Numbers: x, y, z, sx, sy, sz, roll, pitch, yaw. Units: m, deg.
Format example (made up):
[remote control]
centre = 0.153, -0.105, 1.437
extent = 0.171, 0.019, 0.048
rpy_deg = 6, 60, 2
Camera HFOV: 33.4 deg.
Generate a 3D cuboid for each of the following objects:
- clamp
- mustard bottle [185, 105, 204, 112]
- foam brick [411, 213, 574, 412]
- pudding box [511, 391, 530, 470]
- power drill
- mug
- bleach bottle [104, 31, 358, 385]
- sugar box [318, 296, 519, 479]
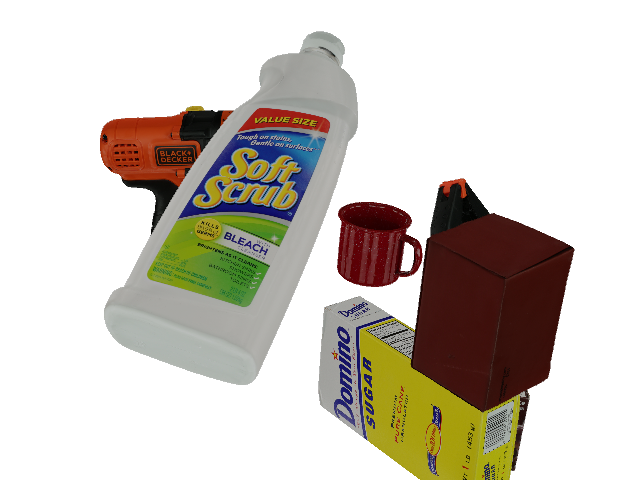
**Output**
[clamp]
centre = 0.139, 0.030, 1.028
extent = 0.039, 0.171, 0.120
rpy_deg = -15, 9, 42
[mustard bottle]
centre = -0.122, -0.046, 1.111
extent = 0.058, 0.192, 0.096
rpy_deg = 6, 26, 21
[foam brick]
centre = 0.083, 0.034, 0.526
extent = 0.052, 0.078, 0.051
rpy_deg = -18, 36, -37
[pudding box]
centre = 0.162, 0.194, 1.154
extent = 0.113, 0.090, 0.039
rpy_deg = 8, 21, 2
[power drill]
centre = -0.084, -0.020, 0.899
extent = 0.184, 0.188, 0.057
rpy_deg = 0, 26, 6
[mug]
centre = 0.075, 0.010, 1.342
extent = 0.117, 0.081, 0.093
rpy_deg = 18, 27, 25
[bleach bottle]
centre = -0.044, -0.037, 0.693
extent = 0.102, 0.250, 0.068
rpy_deg = 18, -28, 5
[sugar box]
centre = 0.067, 0.119, 0.801
extent = 0.048, 0.093, 0.176
rpy_deg = -16, 29, -38
